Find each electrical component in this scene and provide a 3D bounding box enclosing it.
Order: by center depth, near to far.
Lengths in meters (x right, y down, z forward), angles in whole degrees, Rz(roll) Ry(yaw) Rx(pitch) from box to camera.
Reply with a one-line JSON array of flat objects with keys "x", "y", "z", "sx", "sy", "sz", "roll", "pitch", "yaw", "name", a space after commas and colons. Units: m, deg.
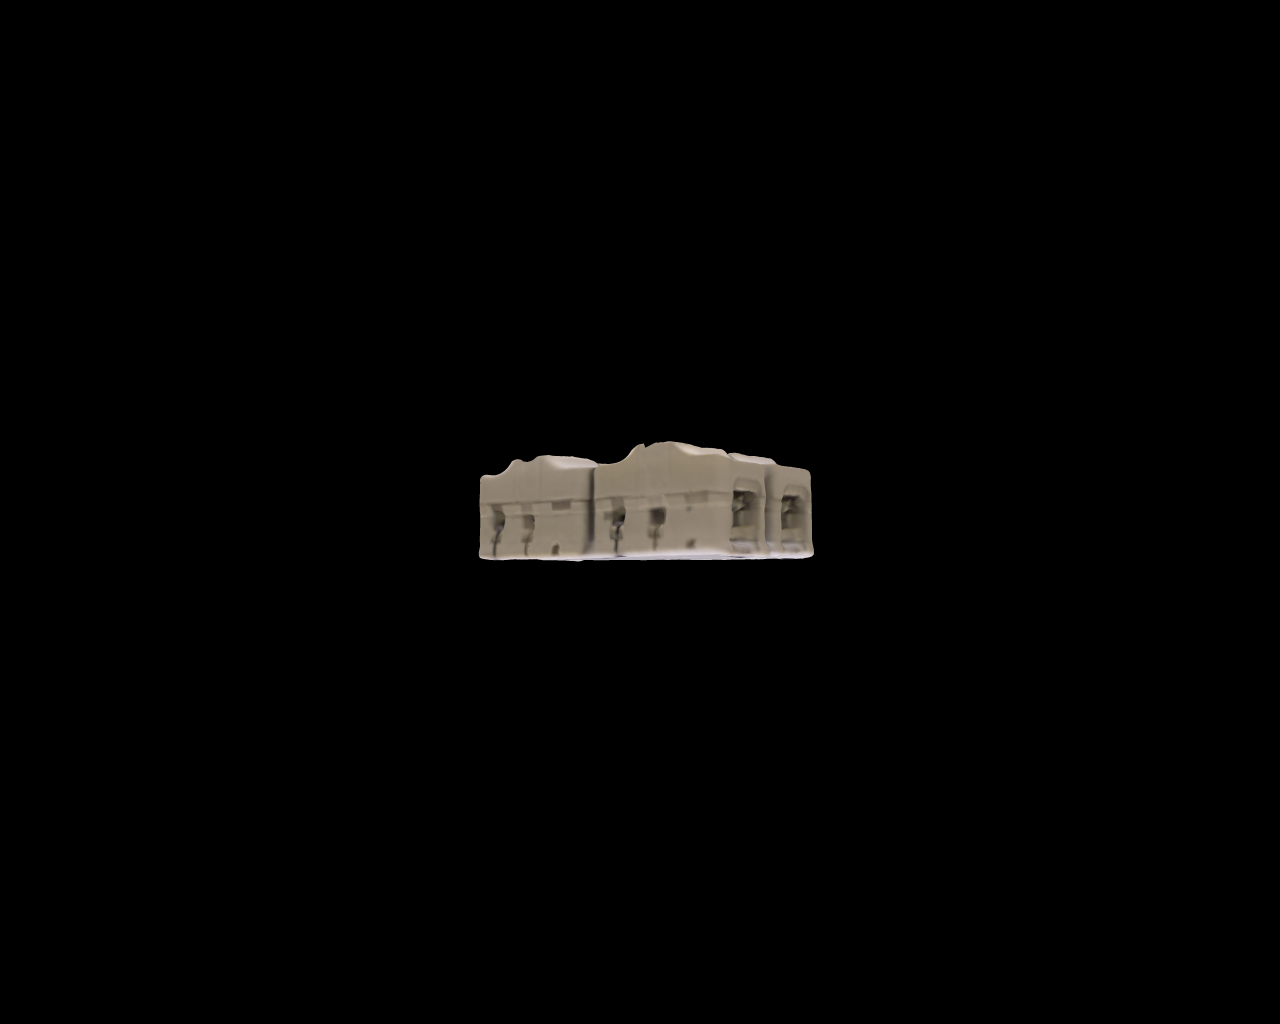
[{"x": 0.001, "y": -0.003, "z": 0.650, "sx": 0.186, "sy": 0.060, "sz": 0.105, "roll": -3, "pitch": -5, "yaw": 37, "name": "electrical component"}]
